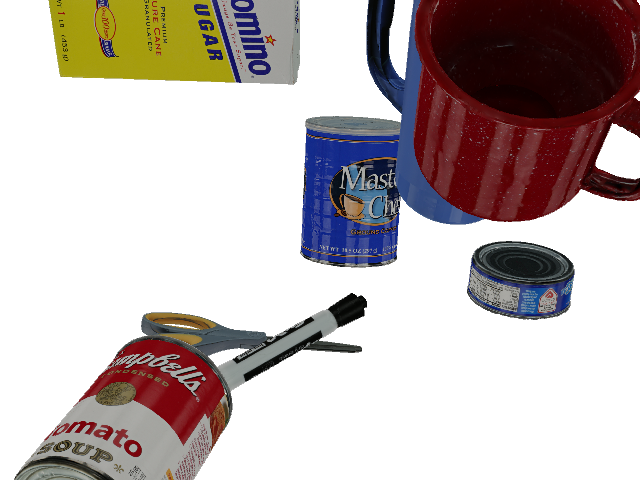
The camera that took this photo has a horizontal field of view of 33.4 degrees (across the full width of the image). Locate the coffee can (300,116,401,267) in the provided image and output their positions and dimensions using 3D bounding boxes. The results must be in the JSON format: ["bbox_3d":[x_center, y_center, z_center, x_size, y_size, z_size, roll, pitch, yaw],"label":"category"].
[{"bbox_3d":[0.033,-0.052,1.100,0.103,0.140,0.103,3,13,-1],"label":"coffee can"}]

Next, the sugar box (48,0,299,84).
[{"bbox_3d":[-0.104,-0.164,0.771,0.176,0.093,0.048,3,35,6],"label":"sugar box"}]

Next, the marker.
[{"bbox_3d":[-0.019,0.070,0.748,0.121,0.020,0.020,-28,9,-18],"label":"marker"}]

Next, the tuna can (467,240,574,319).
[{"bbox_3d":[0.166,0.031,0.884,0.086,0.034,0.086,3,23,-1],"label":"tuna can"}]

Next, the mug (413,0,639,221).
[{"bbox_3d":[0.093,-0.055,0.446,0.117,0.093,0.081,30,-26,16],"label":"mug"}]

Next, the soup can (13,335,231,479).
[{"bbox_3d":[-0.092,0.100,0.508,0.069,0.068,0.102,0,27,20],"label":"soup can"}]

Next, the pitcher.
[{"bbox_3d":[0.123,-0.134,0.947,0.144,0.149,0.243,-11,-39,-15],"label":"pitcher"}]

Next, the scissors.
[{"bbox_3d":[-0.072,0.094,0.945,0.202,0.016,0.096,9,18,15],"label":"scissors"}]
